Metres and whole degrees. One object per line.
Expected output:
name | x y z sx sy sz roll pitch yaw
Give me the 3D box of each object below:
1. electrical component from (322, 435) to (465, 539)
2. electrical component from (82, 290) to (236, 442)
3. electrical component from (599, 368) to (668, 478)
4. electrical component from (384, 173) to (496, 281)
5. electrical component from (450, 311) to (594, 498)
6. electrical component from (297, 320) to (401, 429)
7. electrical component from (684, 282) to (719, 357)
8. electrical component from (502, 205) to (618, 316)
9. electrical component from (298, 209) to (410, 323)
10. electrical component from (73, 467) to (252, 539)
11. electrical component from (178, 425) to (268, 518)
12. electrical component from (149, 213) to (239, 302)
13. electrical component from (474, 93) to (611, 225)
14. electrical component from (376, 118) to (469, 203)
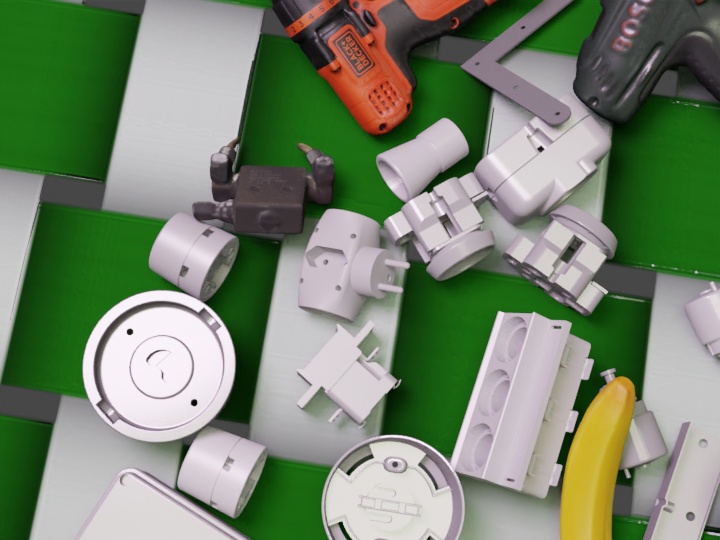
electrical component | 0.022 0.168 0.767 0.099 0.064 0.099 0 79 -1
electrical component | -0.142 0.073 0.786 0.108 0.060 0.108 0 79 -1
electrical component | 0.197 0.111 0.793 0.040 0.040 0.078 -18 79 -4
electrical component | 0.066 -0.029 0.812 0.078 0.058 0.057 -29 78 -6
electrical component | 0.119 0.098 0.779 0.063 0.079 0.121 25 78 -26
electrical component | -0.009 0.079 0.797 0.064 0.042 0.081 41 82 3
electrical component | 0.275 0.048 0.807 0.040 0.040 0.078 -22 80 -5
electrical component | 0.156 -0.011 0.809 0.078 0.058 0.057 36 83 6
electrical component | 0.000 0.000 0.802 0.079 0.043 0.077 10 79 30
electrical component | -0.139 0.199 0.762 0.113 0.057 0.078 31 80 5
electrical component | -0.100 0.144 0.776 0.047 0.055 0.055 23 79 8
electrical component | -0.125 -0.011 0.807 0.047 0.055 0.055 28 80 9
electrical component | 0.142 -0.081 0.824 0.095 0.053 0.059 -38 82 -8
electrical component | 0.051 -0.087 0.832 0.065 0.044 0.044 -36 81 -12
